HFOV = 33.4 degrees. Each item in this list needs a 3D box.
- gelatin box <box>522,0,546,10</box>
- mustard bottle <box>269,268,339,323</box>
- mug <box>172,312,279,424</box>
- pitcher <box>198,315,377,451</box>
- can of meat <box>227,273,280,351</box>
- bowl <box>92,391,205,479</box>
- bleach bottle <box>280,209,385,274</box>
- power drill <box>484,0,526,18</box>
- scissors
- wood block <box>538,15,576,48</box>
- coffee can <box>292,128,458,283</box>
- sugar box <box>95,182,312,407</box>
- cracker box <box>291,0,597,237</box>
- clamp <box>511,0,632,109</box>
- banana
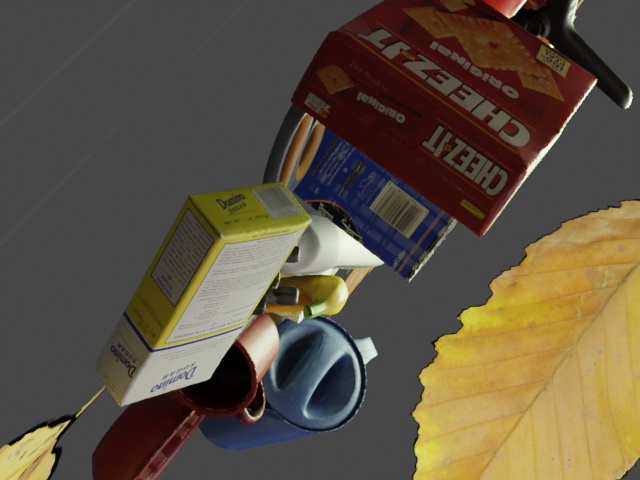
[{"bbox_3d":[0.215,-0.271,1.121,0.089,0.073,0.030,-53,173,9],"label":"gelatin box"},{"bbox_3d":[-0.001,0.022,1.270,0.192,0.058,0.096,-53,169,8],"label":"mustard bottle"},{"bbox_3d":[-0.082,0.115,0.997,0.093,0.117,0.081,-22,-168,25],"label":"mug"},{"bbox_3d":[-0.050,0.176,1.260,0.243,0.149,0.145,-34,-145,57],"label":"pitcher"},{"bbox_3d":[-0.085,0.058,0.898,0.102,0.057,0.084,-49,175,-20],"label":"can of meat"},{"bbox_3d":[-0.171,0.195,1.039,0.162,0.055,0.162,-51,173,-9],"label":"bowl"},{"bbox_3d":[-0.007,0.001,1.036,0.250,0.103,0.068,-6,96,-71],"label":"bleach bottle"},{"bbox_3d":[0.187,-0.260,0.949,0.185,0.057,0.187,-48,-179,22],"label":"power drill"},{"bbox_3d":[-0.036,-0.018,0.817,0.096,0.016,0.202,-45,158,-58],"label":"scissors"},{"bbox_3d":[0.228,-0.225,1.382,0.206,0.090,0.090,-56,172,26],"label":"wood block"},{"bbox_3d":[0.049,-0.048,0.878,0.102,0.140,0.103,-51,173,-9],"label":"coffee can"},{"bbox_3d":[-0.085,0.039,0.753,0.093,0.048,0.176,-11,146,-48],"label":"sugar box"},{"bbox_3d":[0.101,-0.112,0.793,0.072,0.164,0.213,-59,171,34],"label":"cracker box"},{"bbox_3d":[0.212,-0.214,1.091,0.165,0.210,0.036,-12,-159,30],"label":"clamp"},{"bbox_3d":[-0.023,0.053,1.030,0.069,0.037,0.198,-4,179,-24],"label":"banana"}]
